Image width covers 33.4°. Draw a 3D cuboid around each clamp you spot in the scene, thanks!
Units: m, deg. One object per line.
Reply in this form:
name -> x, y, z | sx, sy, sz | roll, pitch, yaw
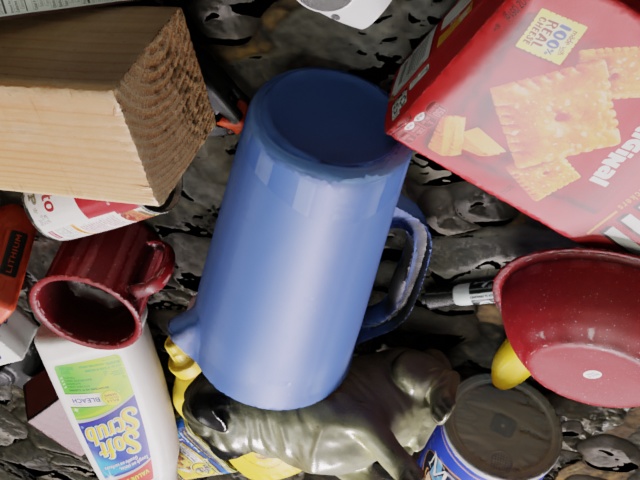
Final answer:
clamp -> -0.132, -0.109, 0.730 | 0.171, 0.039, 0.120 | 30, 144, -6
clamp -> -0.303, 0.128, 1.054 | 0.164, 0.036, 0.210 | 3, 135, 0

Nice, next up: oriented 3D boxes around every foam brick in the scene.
foam brick -> -0.240, 0.162, 1.032 | 0.051, 0.053, 0.078 | -36, 131, 8

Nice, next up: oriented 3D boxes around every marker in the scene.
marker -> 0.136, 0.040, 0.826 | 0.121, 0.020, 0.020 | -8, 134, 25

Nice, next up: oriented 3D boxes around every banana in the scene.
banana -> 0.199, 0.073, 0.829 | 0.198, 0.037, 0.069 | -27, 122, 39

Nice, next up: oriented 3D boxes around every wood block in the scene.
wood block -> -0.184, -0.090, 0.680 | 0.206, 0.090, 0.091 | 7, 135, 22

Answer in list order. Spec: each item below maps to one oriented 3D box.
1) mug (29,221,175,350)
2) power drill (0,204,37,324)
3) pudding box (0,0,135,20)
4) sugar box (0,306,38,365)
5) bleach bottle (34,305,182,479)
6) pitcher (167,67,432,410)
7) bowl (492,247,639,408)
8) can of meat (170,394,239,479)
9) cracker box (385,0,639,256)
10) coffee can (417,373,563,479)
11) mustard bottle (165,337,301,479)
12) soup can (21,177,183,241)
mug -> -0.167, 0.027, 0.861 | 0.117, 0.081, 0.093 | -13, 132, 30
power drill -> -0.317, -0.003, 0.814 | 0.057, 0.184, 0.187 | -25, 134, 38
pudding box -> -0.155, -0.181, 0.630 | 0.113, 0.039, 0.090 | -7, 139, -2
sugar box -> -0.349, 0.082, 0.955 | 0.177, 0.048, 0.093 | -14, 132, 32
bleach bottle -> -0.171, 0.174, 0.982 | 0.103, 0.068, 0.251 | -10, 117, 14
pitcher -> -0.005, 0.001, 0.757 | 0.145, 0.149, 0.243 | 33, 138, 14
bowl -> 0.192, 0.070, 0.731 | 0.162, 0.055, 0.162 | 15, 151, 8
can of meat -> -0.133, 0.196, 1.061 | 0.084, 0.057, 0.102 | -16, 130, 30
cracker box -> 0.170, -0.079, 0.640 | 0.213, 0.072, 0.164 | 28, 139, -15
coffee can -> 0.141, 0.196, 0.937 | 0.103, 0.102, 0.140 | 15, 140, 1
mustard bottle -> -0.079, 0.149, 0.988 | 0.096, 0.058, 0.191 | -22, 127, 24
soup can -> -0.162, -0.042, 0.793 | 0.102, 0.068, 0.068 | -14, 132, 31
